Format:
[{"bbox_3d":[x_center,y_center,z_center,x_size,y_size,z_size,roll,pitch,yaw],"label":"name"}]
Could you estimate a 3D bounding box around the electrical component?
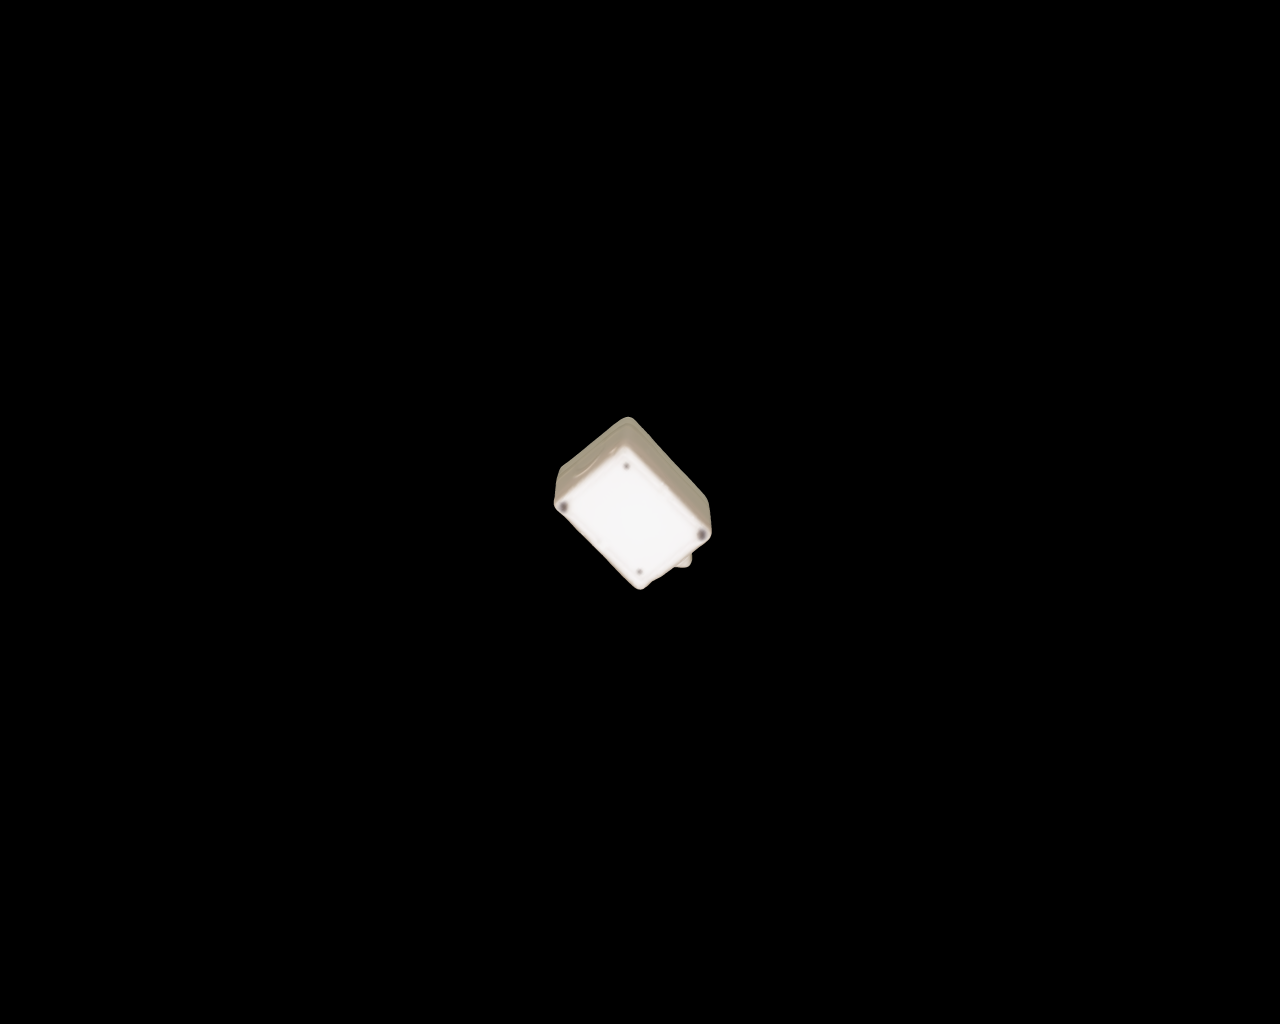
[{"bbox_3d":[0.001,-0.003,0.650,0.061,0.096,0.061,-38,20,16],"label":"electrical component"}]
